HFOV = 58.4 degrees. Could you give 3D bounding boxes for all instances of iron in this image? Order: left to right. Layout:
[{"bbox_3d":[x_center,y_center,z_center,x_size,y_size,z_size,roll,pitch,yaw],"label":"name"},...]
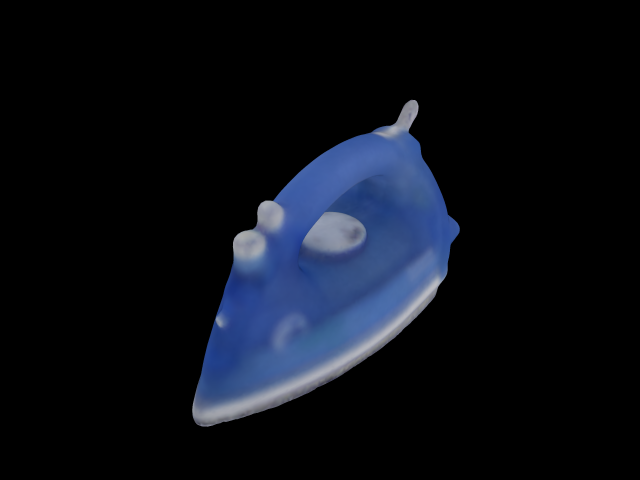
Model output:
[{"bbox_3d":[0.004,0.001,0.400,0.118,0.141,0.259,22,39,30],"label":"iron"}]
